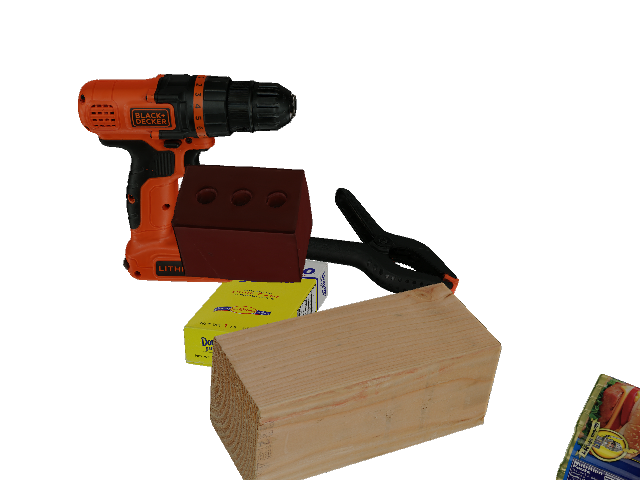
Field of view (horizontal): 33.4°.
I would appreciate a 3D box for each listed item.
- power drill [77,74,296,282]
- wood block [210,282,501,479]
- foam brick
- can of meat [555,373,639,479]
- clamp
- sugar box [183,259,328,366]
[{"bbox_3d":[-0.110,-0.055,0.932,0.184,0.188,0.057,2,29,6],"label":"power drill"},{"bbox_3d":[0.025,0.112,0.840,0.205,0.090,0.091,-12,37,-25],"label":"wood block"},{"bbox_3d":[-0.047,-0.010,0.668,0.078,0.053,0.051,3,-41,6],"label":"foam brick"},{"bbox_3d":[0.231,0.154,0.788,0.084,0.057,0.102,21,41,21],"label":"can of meat"},{"bbox_3d":[0.059,0.016,1.246,0.210,0.036,0.164,32,38,23],"label":"clamp"},{"bbox_3d":[-0.059,0.067,1.048,0.093,0.048,0.176,5,26,14],"label":"sugar box"}]
